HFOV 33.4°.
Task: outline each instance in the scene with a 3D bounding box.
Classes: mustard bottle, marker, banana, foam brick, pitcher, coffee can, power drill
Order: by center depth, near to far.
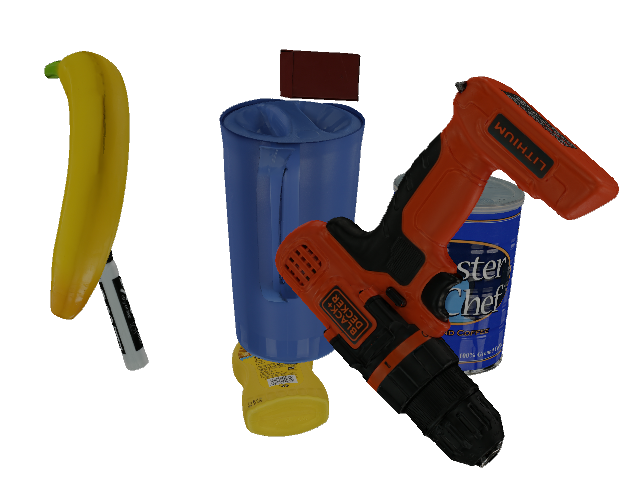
[{"bbox_3d":[0.082,0.014,0.626,0.184,0.188,0.057,47,19,17],"label":"power drill"},{"bbox_3d":[-0.143,-0.049,0.657,0.037,0.198,0.070,13,-38,-30],"label":"banana"},{"bbox_3d":[-0.163,0.047,0.852,0.020,0.121,0.020,-13,18,4],"label":"marker"},{"bbox_3d":[0.104,0.023,0.857,0.103,0.140,0.103,4,18,-1],"label":"coffee can"},{"bbox_3d":[-0.031,-0.004,1.015,0.149,0.243,0.145,-16,30,-33],"label":"pitcher"},{"bbox_3d":[-0.001,-0.179,1.161,0.078,0.051,0.053,0,11,-17],"label":"foam brick"},{"bbox_3d":[-0.055,0.151,1.261,0.096,0.058,0.192,-8,30,-9],"label":"mustard bottle"}]
